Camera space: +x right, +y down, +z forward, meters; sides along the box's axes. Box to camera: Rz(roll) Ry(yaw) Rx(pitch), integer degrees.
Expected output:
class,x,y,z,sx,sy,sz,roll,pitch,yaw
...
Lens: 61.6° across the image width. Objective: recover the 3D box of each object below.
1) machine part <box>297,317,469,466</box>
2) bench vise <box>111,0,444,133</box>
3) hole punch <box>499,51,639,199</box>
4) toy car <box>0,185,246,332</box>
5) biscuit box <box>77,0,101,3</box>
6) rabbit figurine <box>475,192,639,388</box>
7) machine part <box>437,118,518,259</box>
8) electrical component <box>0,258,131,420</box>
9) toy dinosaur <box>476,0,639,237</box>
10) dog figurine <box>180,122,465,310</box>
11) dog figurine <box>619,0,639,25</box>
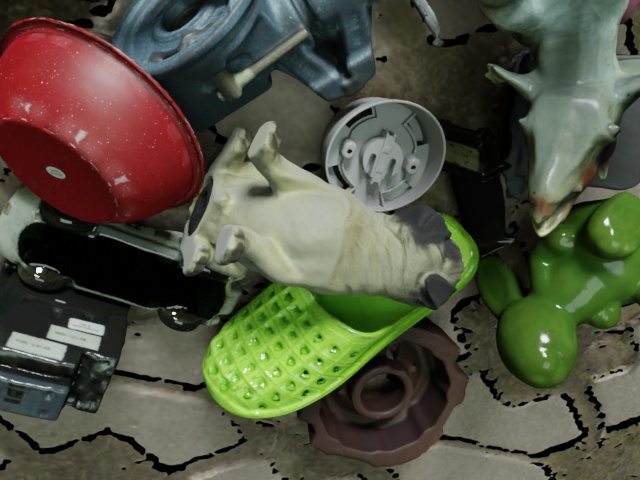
class,x,y,z,sx,sy,sz,roll,pitch,yaw
machine part,0.061,0.148,0.555,0.179,0.056,0.179,-4,112,-10
bench vise,-0.062,-0.170,0.338,0.224,0.129,0.240,-19,144,21
hole punch,0.222,-0.110,0.473,0.116,0.092,0.142,8,115,13
toy car,-0.161,0.018,0.452,0.201,0.056,0.073,22,112,-23
biscuit box,-0.223,-0.175,0.290,0.202,0.063,0.059,-19,126,-52
rabbit figurine,0.213,0.048,0.491,0.121,0.159,0.170,45,79,-23
machine part,0.136,-0.046,0.484,0.039,0.084,0.138,-41,126,-20
electrical component,-0.217,0.078,0.423,0.115,0.134,0.058,20,109,-18
toy dinosaur,0.125,-0.212,0.361,0.131,0.192,0.405,-24,76,18
dog figurine,-0.001,0.002,0.436,0.190,0.172,0.121,23,88,-28
dog figurine,0.216,-0.272,0.370,0.192,0.108,0.219,7,135,10
